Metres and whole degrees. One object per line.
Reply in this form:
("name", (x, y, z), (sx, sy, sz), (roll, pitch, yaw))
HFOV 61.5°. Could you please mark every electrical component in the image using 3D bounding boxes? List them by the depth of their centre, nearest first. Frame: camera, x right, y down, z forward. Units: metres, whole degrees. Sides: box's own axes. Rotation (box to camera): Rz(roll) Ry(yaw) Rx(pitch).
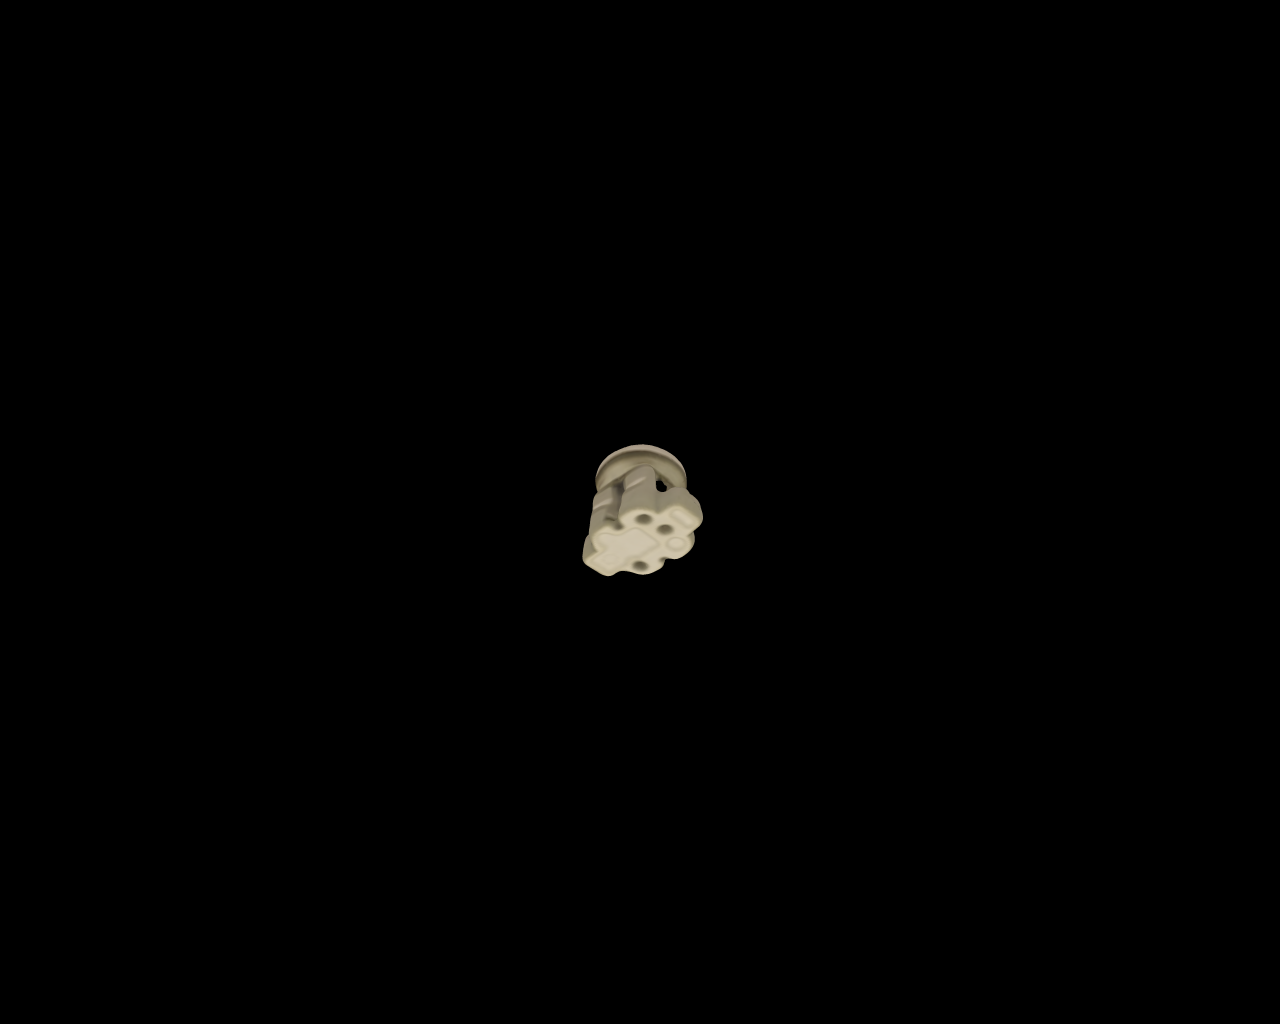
("electrical component", (0.001, -0.003, 0.650), (0.078, 0.057, 0.058), (-31, -50, 30))
